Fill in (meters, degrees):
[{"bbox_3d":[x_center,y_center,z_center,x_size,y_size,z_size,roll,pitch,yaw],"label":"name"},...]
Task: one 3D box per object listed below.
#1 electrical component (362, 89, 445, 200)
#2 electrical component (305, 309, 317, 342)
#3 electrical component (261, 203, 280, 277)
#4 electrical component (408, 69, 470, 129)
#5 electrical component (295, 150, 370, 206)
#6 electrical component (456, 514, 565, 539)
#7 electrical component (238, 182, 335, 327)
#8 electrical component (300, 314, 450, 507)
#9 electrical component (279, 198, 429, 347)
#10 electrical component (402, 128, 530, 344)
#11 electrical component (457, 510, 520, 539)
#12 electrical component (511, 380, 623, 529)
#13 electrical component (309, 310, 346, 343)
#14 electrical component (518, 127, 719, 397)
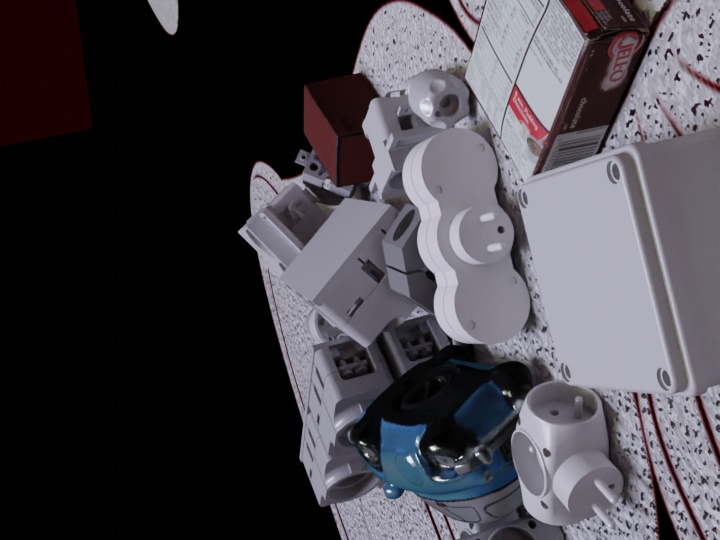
[{"bbox_3d":[0.031,-0.091,0.775,0.081,0.042,0.063,116,141,-64],"label":"electrical component"},{"bbox_3d":[-0.035,0.056,1.109,0.065,0.044,0.044,-175,71,-77],"label":"electrical component"},{"bbox_3d":[-0.058,-0.022,1.079,0.121,0.063,0.078,-147,46,-67],"label":"electrical component"},{"bbox_3d":[0.048,-0.116,0.711,0.061,0.035,0.035,-130,30,-60],"label":"electrical component"},{"bbox_3d":[-0.024,-0.084,0.937,0.055,0.066,0.048,111,-179,-75],"label":"electrical component"},{"bbox_3d":[0.102,0.211,0.722,0.044,0.077,0.079,128,126,-69],"label":"electrical component"},{"bbox_3d":[-0.039,-0.014,0.944,0.121,0.063,0.079,45,166,-9],"label":"electrical component"},{"bbox_3d":[0.014,0.124,0.889,0.186,0.105,0.060,99,152,-53],"label":"electrical component"},{"bbox_3d":[0.000,0.000,0.829,0.062,0.089,0.150,40,176,-14],"label":"electrical component"},{"bbox_3d":[0.072,-0.021,0.676,0.074,0.052,0.138,168,88,-73],"label":"electrical component"},{"bbox_3d":[0.097,0.208,0.793,0.079,0.044,0.077,113,140,-63],"label":"electrical component"},{"bbox_3d":[0.126,0.117,0.627,0.079,0.044,0.077,-129,30,-54],"label":"electrical component"},{"bbox_3d":[-0.021,0.051,1.037,0.047,0.055,0.055,151,105,-77],"label":"electrical component"},{"bbox_3d":[0.130,-0.001,0.498,0.109,0.056,0.108,168,88,-73],"label":"electrical component"}]
